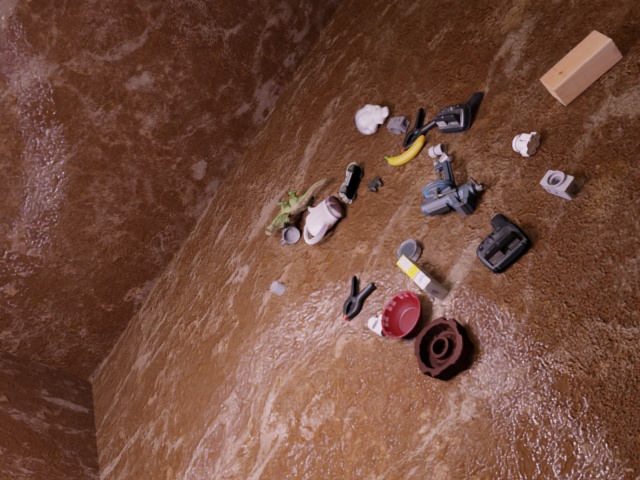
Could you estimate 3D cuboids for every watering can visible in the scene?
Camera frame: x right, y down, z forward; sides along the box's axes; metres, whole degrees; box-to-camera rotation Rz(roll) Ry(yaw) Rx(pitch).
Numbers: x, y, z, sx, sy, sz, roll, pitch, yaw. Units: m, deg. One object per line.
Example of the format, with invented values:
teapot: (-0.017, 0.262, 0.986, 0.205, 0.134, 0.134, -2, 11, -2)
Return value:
watering can: (0.007, -0.117, 2.317, 0.221, 0.103, 0.355, -42, 24, 23)

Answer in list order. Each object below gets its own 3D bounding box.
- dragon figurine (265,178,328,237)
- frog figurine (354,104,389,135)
dragon figurine: (-0.128, -0.135, 2.442, 0.404, 0.121, 0.249, -35, 23, 39)
frog figurine: (0.244, -0.564, 2.398, 0.159, 0.123, 0.137, 0, 94, 45)
